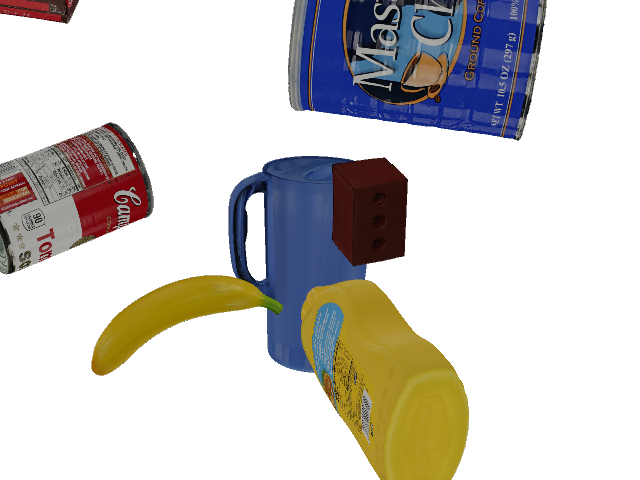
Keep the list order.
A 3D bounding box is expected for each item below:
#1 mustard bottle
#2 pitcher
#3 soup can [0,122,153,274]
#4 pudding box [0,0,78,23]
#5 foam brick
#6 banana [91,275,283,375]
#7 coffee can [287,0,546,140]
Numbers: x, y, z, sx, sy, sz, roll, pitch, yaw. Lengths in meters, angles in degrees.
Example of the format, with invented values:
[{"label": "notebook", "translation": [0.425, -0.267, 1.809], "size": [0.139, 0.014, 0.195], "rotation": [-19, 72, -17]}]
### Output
[{"label": "mustard bottle", "translation": [0.031, 0.081, 0.715], "size": [0.058, 0.096, 0.192], "rotation": [-9, 27, -19]}, {"label": "pitcher", "translation": [-0.016, 0.027, 1.254], "size": [0.149, 0.243, 0.144], "rotation": [11, 19, 24]}, {"label": "soup can", "translation": [-0.169, -0.028, 0.688], "size": [0.102, 0.068, 0.069], "rotation": [-25, 12, -27]}, {"label": "pudding box", "translation": [-0.240, -0.225, 0.880], "size": [0.090, 0.039, 0.113], "rotation": [8, 37, -5]}, {"label": "foam brick", "translation": [0.043, -0.027, 0.941], "size": [0.053, 0.078, 0.051], "rotation": [-11, 30, -17]}, {"label": "banana", "translation": [-0.137, 0.073, 0.984], "size": [0.198, 0.069, 0.037], "rotation": [-19, 24, 14]}, {"label": "coffee can", "translation": [0.058, -0.121, 0.646], "size": [0.140, 0.103, 0.102], "rotation": [8, 1, 6]}]
